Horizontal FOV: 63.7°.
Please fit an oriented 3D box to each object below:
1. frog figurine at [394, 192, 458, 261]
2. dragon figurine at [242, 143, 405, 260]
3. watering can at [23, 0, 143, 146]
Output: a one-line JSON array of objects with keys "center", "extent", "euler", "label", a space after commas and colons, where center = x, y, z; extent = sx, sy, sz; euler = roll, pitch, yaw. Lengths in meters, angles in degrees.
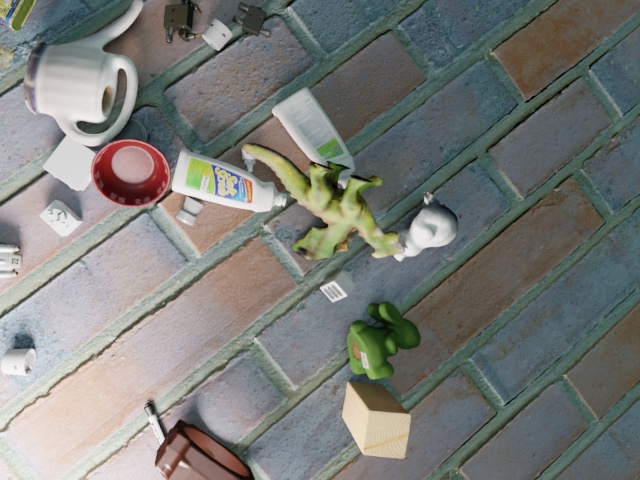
[{"center": [0.241, -0.011, 1.193], "extent": [0.123, 0.136, 0.160], "euler": [33, 83, 13], "label": "frog figurine"}, {"center": [0.004, -0.058, 1.154], "extent": [0.410, 0.124, 0.239], "euler": [16, 110, -4], "label": "dragon figurine"}, {"center": [-0.501, -0.375, 1.108], "extent": [0.224, 0.103, 0.350], "euler": [8, 81, -7], "label": "watering can"}]
